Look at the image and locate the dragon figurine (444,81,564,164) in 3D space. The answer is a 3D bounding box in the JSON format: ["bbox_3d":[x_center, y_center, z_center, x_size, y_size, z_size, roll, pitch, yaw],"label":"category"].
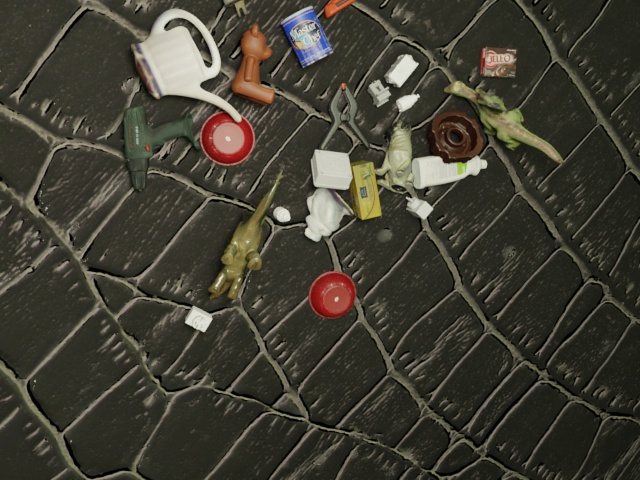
[{"bbox_3d":[0.550,-0.371,1.567,0.242,0.416,0.121,9,119,-53],"label":"dragon figurine"}]

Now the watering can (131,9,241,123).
[{"bbox_3d":[-0.369,-0.451,1.404,0.225,0.104,0.346,-25,96,-9],"label":"watering can"}]

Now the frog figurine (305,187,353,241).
[{"bbox_3d":[0.005,-0.079,1.564,0.159,0.122,0.139,-40,74,4],"label":"frog figurine"}]
